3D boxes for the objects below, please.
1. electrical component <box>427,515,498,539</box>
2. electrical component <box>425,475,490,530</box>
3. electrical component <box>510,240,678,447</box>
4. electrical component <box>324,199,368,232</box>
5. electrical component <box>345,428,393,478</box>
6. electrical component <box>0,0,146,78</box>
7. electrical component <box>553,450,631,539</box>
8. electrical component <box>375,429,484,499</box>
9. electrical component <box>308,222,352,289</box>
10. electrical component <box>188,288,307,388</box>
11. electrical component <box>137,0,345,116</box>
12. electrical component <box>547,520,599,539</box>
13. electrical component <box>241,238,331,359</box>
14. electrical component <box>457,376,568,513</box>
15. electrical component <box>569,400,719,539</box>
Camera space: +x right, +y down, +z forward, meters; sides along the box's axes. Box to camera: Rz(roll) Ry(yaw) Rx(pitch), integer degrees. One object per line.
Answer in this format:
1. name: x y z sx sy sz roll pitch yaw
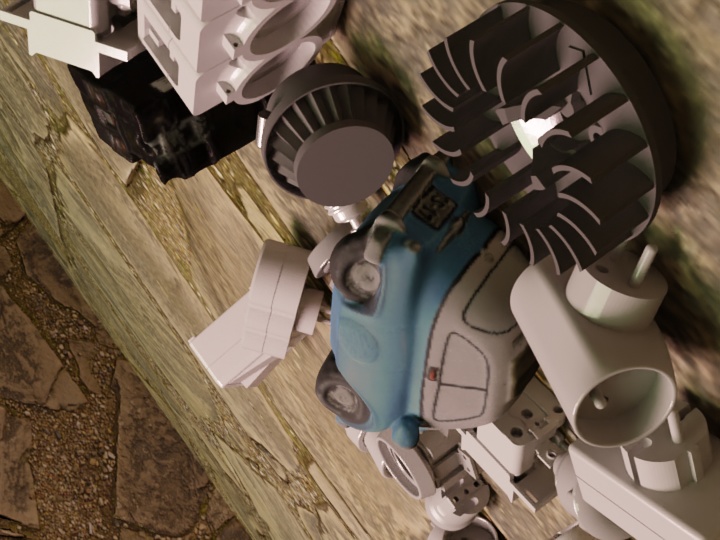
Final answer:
1. electrical component: 0.080 0.223 0.863 0.079 0.044 0.077 42 157 39
2. electrical component: 0.073 0.169 0.798 0.040 0.040 0.046 53 156 13
3. electrical component: 0.100 0.017 0.437 0.077 0.043 0.079 -110 31 -52
4. electrical component: -0.017 -0.057 0.638 0.078 0.040 0.040 61 162 -14
5. electrical component: 0.019 0.134 0.868 0.055 0.045 0.045 43 158 38
6. electrical component: -0.132 -0.166 0.603 0.079 0.121 0.063 20 130 13
7. electrical component: 0.121 0.109 0.556 0.048 0.048 0.062 60 169 -12
8. electrical component: 0.049 0.122 0.749 0.078 0.057 0.058 36 153 48
9. electrical component: 0.000 0.000 0.686 0.055 0.048 0.066 47 162 7
10. electrical component: -0.093 0.060 0.969 0.061 0.096 0.062 52 -169 13
11. electrical component: -0.050 -0.138 0.499 0.061 0.089 0.150 55 163 7
12. electrical component: 0.131 0.174 0.628 0.047 0.055 0.055 56 163 14
13. electrical component: -0.051 0.030 0.863 0.074 0.052 0.138 16 151 -2
14. electrical component: 0.089 0.091 0.613 0.081 0.042 0.063 45 155 32
15. electrical component: 0.134 0.082 0.466 0.083 0.047 0.075 33 151 52
